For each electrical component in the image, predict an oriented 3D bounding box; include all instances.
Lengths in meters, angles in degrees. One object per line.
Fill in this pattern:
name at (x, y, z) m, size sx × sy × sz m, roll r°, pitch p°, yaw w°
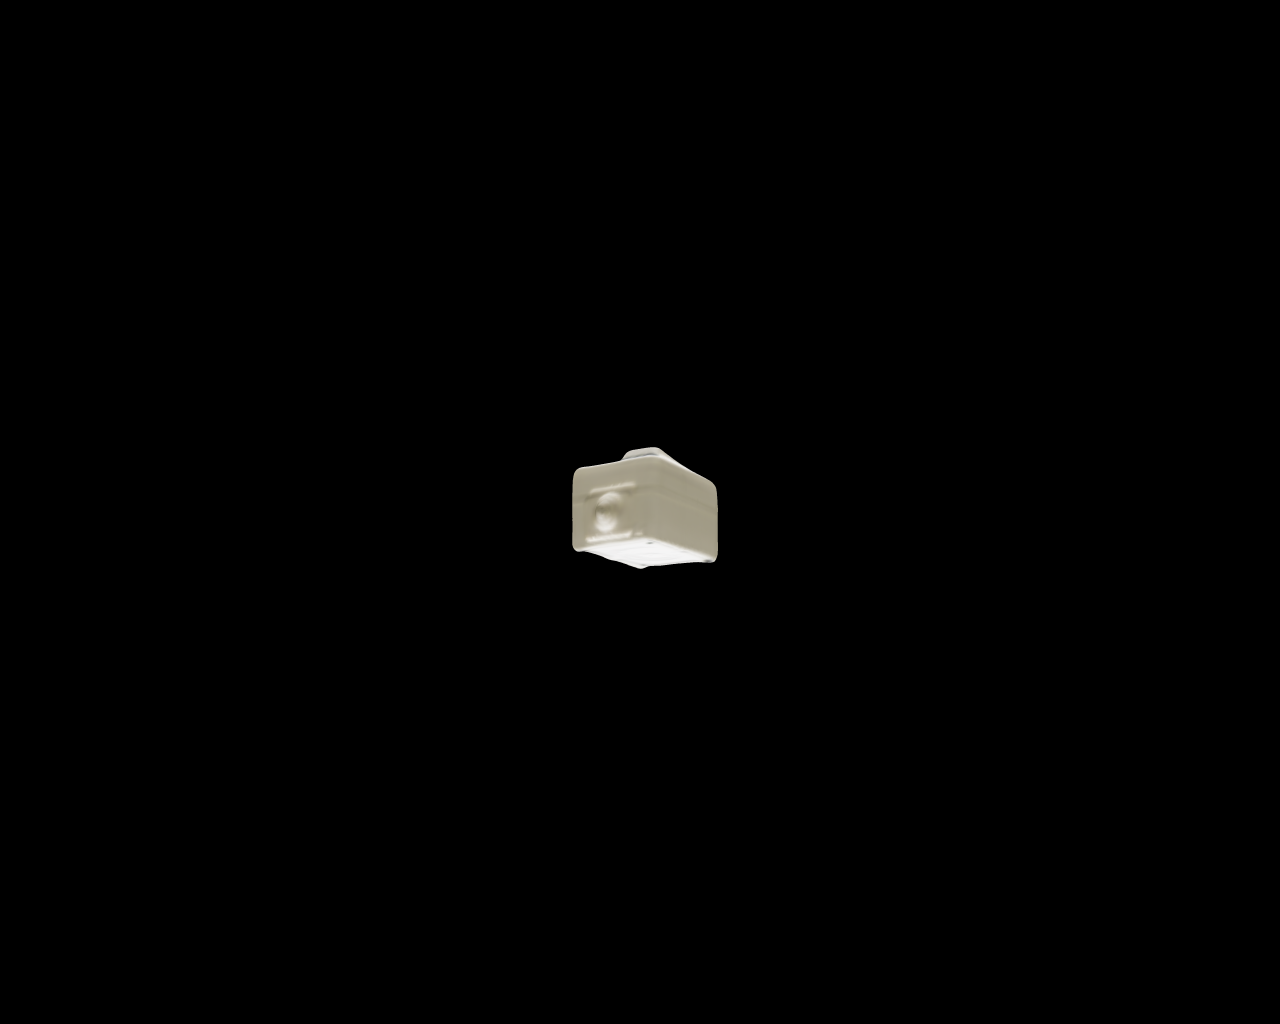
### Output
electrical component at (0.001, -0.003, 0.650) m, size 0.061 × 0.061 × 0.096 m, roll -8°, pitch -16°, yaw 31°
